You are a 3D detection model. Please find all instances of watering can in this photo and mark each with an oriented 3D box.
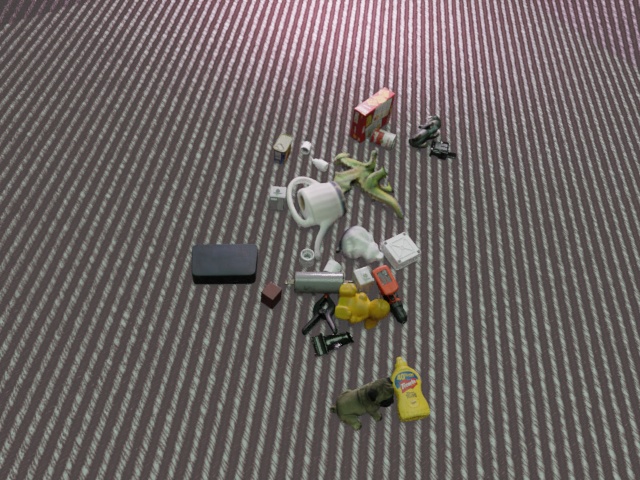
[{"bbox_3d":[0.006,-0.099,1.966,0.225,0.102,0.352,-17,70,-19],"label":"watering can"}]

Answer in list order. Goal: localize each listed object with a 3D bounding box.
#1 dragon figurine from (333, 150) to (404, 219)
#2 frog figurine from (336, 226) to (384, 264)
[{"bbox_3d":[0.165,-0.220,2.086,0.243,0.119,0.419,-18,55,1],"label":"dragon figurine"},{"bbox_3d":[0.156,0.025,1.880,0.161,0.120,0.139,28,36,27],"label":"frog figurine"}]
